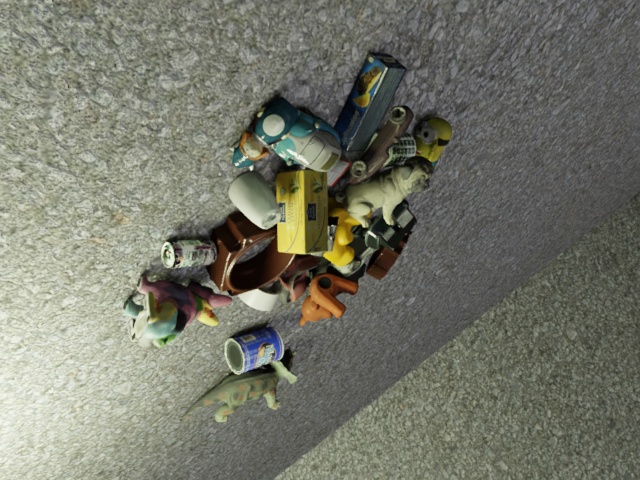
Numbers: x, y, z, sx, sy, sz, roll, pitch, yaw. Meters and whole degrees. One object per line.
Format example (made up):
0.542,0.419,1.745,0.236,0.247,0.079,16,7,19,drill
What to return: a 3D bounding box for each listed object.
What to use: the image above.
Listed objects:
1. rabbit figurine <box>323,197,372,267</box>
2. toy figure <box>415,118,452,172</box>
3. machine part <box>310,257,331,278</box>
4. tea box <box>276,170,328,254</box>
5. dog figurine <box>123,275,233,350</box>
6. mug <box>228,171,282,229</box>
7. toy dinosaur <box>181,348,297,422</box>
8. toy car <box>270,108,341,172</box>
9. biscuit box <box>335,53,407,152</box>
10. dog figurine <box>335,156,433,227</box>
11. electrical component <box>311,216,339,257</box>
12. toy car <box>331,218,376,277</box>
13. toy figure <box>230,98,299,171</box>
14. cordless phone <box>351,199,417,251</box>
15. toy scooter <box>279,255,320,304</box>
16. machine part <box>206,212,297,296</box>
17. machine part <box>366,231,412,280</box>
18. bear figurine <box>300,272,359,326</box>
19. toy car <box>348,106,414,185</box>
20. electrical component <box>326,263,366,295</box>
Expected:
0.047,-0.045,1.321,0.173,0.122,0.162,-40,135,6,rabbit figurine
0.267,-0.223,1.348,0.089,0.082,0.180,-31,148,-38,toy figure
-0.002,0.082,1.509,0.084,0.039,0.138,-29,148,-28,machine part
-0.037,-0.058,1.117,0.068,0.098,0.169,-5,93,-40,tea box
-0.291,0.156,1.148,0.219,0.192,0.108,14,117,-37,dog figurine
-0.123,-0.068,1.087,0.081,0.107,0.109,-31,148,-12,mug
-0.232,0.463,1.708,0.405,0.131,0.192,-11,128,-34,toy dinosaur
-0.012,-0.181,1.062,0.109,0.103,0.161,-49,148,19,toy car
0.096,-0.275,1.096,0.063,0.059,0.202,-12,141,-42,biscuit box
0.142,-0.127,1.204,0.172,0.121,0.190,-7,154,-25,dog figurine
-0.003,-0.004,1.236,0.048,0.075,0.119,-76,180,-58,electrical component
0.116,0.018,1.488,0.202,0.074,0.056,-43,148,-17,toy car
-0.106,-0.191,0.984,0.154,0.064,0.057,-47,167,6,toy figure
0.151,-0.043,1.415,0.146,0.184,0.088,-48,110,-17,cordless phone
-0.058,0.086,1.416,0.135,0.075,0.183,-31,147,-22,toy scooter
-0.146,0.025,1.214,0.201,0.087,0.200,-15,144,-34,machine part
0.200,0.033,1.571,0.179,0.056,0.179,-57,180,0,machine part
0.015,0.178,1.486,0.120,0.132,0.195,-54,165,-36,bear figurine
0.131,-0.196,1.141,0.202,0.053,0.089,-54,171,2,toy car
0.075,0.106,1.611,0.134,0.058,0.114,-26,151,-22,electrical component
